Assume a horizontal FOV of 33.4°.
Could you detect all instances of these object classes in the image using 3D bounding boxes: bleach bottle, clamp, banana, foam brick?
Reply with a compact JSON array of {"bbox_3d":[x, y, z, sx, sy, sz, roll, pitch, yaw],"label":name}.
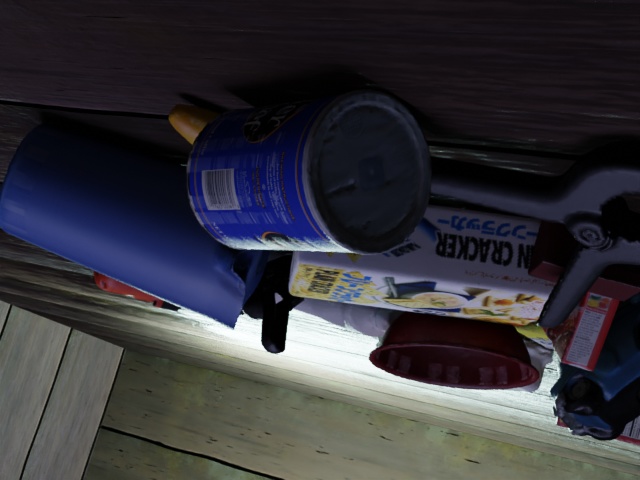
[{"bbox_3d":[-0.007,0.054,1.138,0.102,0.068,0.251,18,178,-40],"label":"bleach bottle"},{"bbox_3d":[-0.025,0.044,1.032,0.039,0.120,0.172,58,172,-22],"label":"clamp"},{"bbox_3d":[-0.049,-0.057,0.857,0.070,0.037,0.197,8,166,24],"label":"banana"},{"bbox_3d":[0.199,0.007,0.781,0.078,0.053,0.051,16,168,2],"label":"foam brick"},{"bbox_3d":[0.165,-0.020,0.674,0.164,0.036,0.210,40,145,-17],"label":"clamp"}]

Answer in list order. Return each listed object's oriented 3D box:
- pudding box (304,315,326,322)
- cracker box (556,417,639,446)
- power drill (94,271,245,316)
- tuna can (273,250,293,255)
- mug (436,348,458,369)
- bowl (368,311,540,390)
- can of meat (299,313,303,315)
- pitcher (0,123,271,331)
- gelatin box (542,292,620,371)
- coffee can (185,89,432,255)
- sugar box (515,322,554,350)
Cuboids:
[{"bbox_3d":[0.033,0.088,1.390,0.090,0.039,0.114,18,168,-9],"label":"pudding box"},{"bbox_3d":[0.367,0.176,1.145,0.214,0.072,0.164,12,-170,14],"label":"cracker box"},{"bbox_3d":[-0.172,0.018,1.144,0.184,0.057,0.188,17,-168,-34],"label":"power drill"},{"bbox_3d":[-0.007,0.001,1.069,0.086,0.033,0.086,16,168,3],"label":"tuna can"},{"bbox_3d":[0.144,0.097,1.128,0.093,0.081,0.117,32,-175,18],"label":"mug"},{"bbox_3d":[0.128,0.097,1.013,0.162,0.055,0.162,8,161,2],"label":"bowl"},{"bbox_3d":[-0.018,0.058,1.290,0.102,0.057,0.083,4,166,44],"label":"can of meat"},{"bbox_3d":[-0.164,-0.018,0.995,0.243,0.145,0.149,21,138,-2],"label":"pitcher"},{"bbox_3d":[0.209,0.054,0.856,0.030,0.073,0.089,16,-165,-3],"label":"gelatin box"},{"bbox_3d":[-0.010,-0.043,0.713,0.102,0.103,0.141,25,165,-36],"label":"coffee can"},{"bbox_3d":[0.229,0.074,1.056,0.094,0.048,0.176,6,163,41],"label":"sugar box"}]
